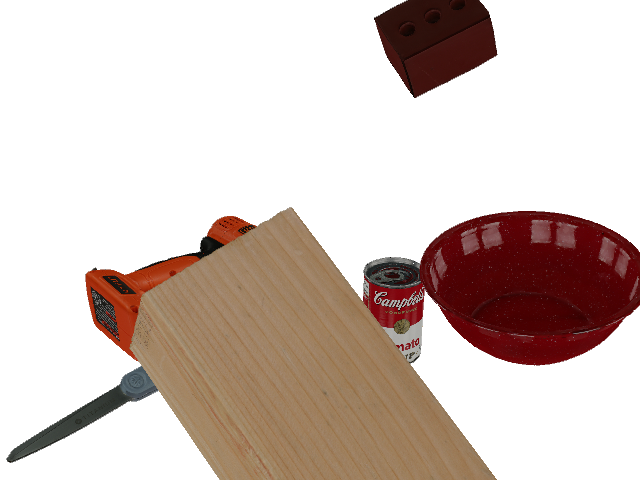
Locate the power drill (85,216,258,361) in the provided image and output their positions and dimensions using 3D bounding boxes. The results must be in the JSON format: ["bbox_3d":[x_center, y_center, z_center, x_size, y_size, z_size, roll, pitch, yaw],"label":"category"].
[{"bbox_3d":[-0.097,0.043,0.943,0.187,0.057,0.185,-19,27,-31],"label":"power drill"}]

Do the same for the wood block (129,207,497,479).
[{"bbox_3d":[0.003,0.101,0.524,0.090,0.206,0.090,-32,-13,-24],"label":"wood block"}]

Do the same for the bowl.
[{"bbox_3d":[0.152,0.041,0.774,0.162,0.055,0.162,-3,32,2],"label":"bowl"}]

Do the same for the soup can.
[{"bbox_3d":[0.079,0.078,1.172,0.068,0.102,0.068,1,26,0],"label":"soup can"}]

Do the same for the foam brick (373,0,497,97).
[{"bbox_3d":[0.091,-0.160,0.838,0.078,0.053,0.051,-28,-33,0],"label":"foam brick"}]

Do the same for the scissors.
[{"bbox_3d":[-0.127,0.083,0.740,0.201,0.096,0.016,-15,-35,-19],"label":"scissors"}]
